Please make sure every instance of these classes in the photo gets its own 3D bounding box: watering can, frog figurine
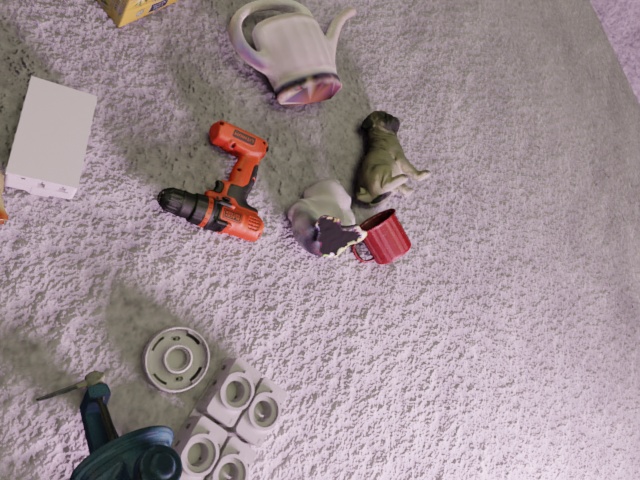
[{"bbox_3d":[-0.019,-0.388,1.047,0.351,0.103,0.225,-20,87,-37],"label":"watering can"},{"bbox_3d":[0.003,-0.049,0.966,0.137,0.120,0.163,3,37,-25],"label":"frog figurine"}]
